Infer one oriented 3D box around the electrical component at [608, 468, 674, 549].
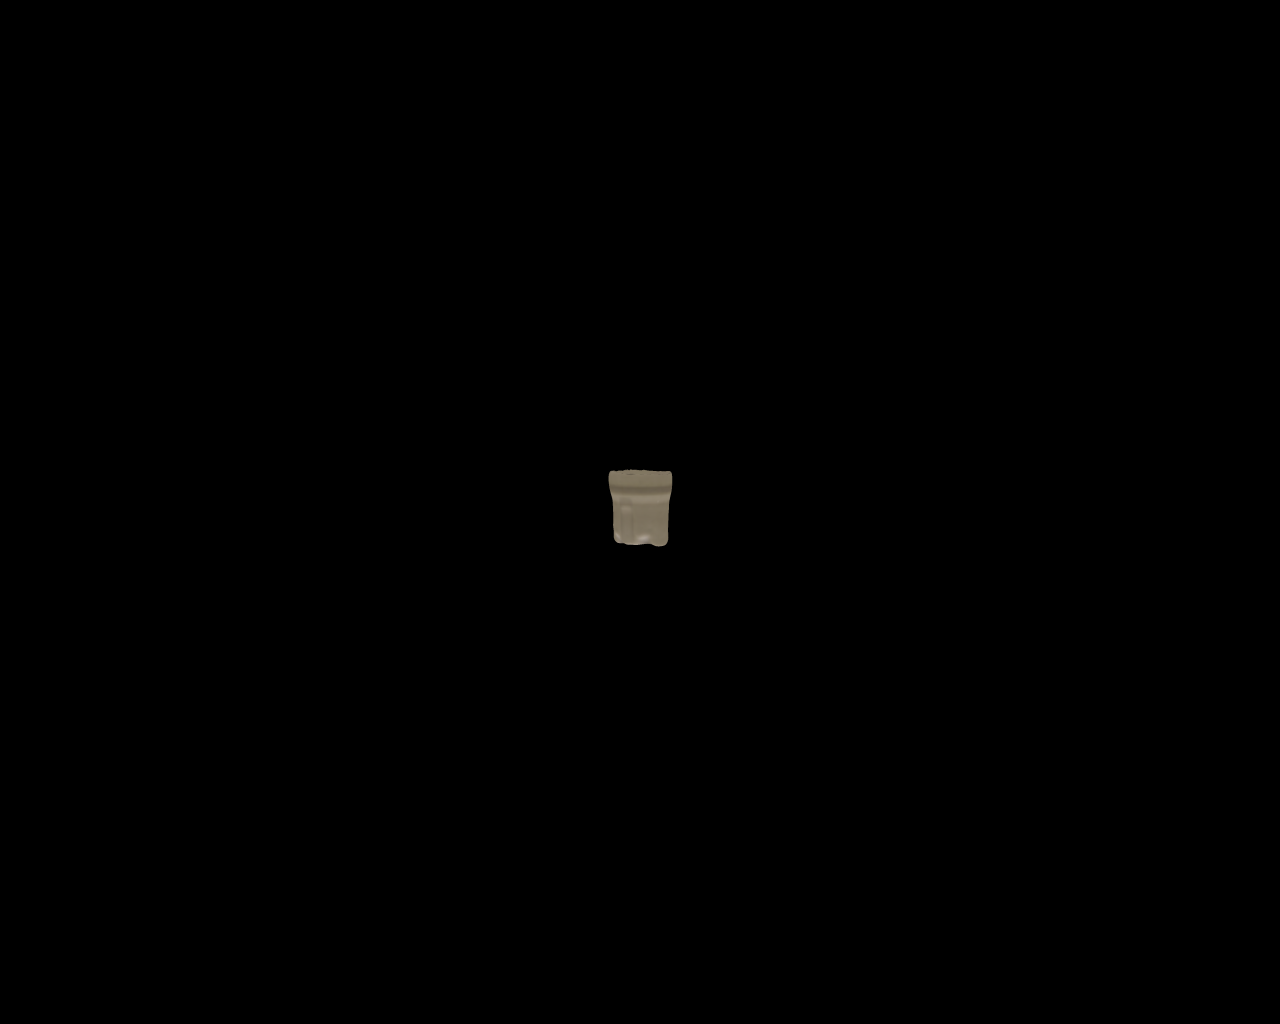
[{"bbox_3d":[0.001,-0.003,0.650,0.040,0.046,0.040,0,7,0],"label":"electrical component"}]
